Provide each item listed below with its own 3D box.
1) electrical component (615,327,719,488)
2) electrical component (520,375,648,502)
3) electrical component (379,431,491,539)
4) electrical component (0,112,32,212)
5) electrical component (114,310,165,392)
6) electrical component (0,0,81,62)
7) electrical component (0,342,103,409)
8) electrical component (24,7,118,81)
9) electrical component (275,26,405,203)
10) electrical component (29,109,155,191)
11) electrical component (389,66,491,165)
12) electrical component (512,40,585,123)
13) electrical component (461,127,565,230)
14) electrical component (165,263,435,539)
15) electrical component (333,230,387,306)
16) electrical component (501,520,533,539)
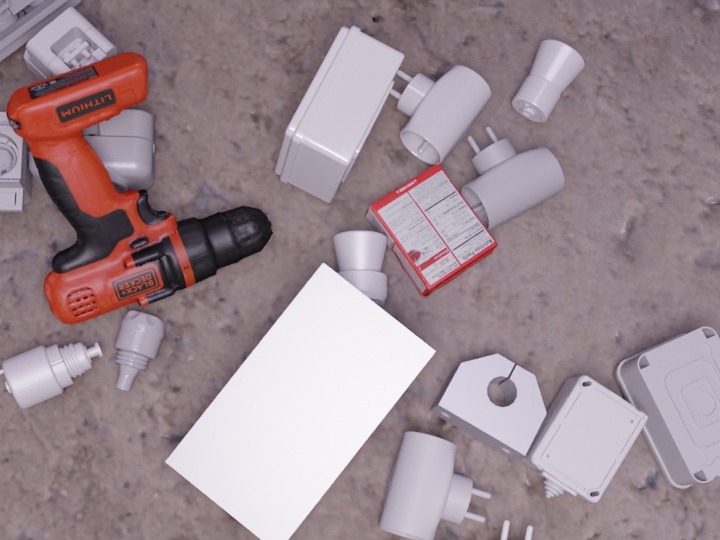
[{"bbox_3d":[0.268,0.112,0.874,0.078,0.057,0.113,-22,79,-12],"label":"electrical component"},{"bbox_3d":[0.172,0.139,0.856,0.062,0.061,0.096,33,82,2],"label":"electrical component"},{"bbox_3d":[0.063,0.174,0.838,0.079,0.043,0.077,18,73,-3],"label":"electrical component"},{"bbox_3d":[-0.283,-0.081,0.849,0.042,0.063,0.081,1,75,-6],"label":"electrical component"},{"bbox_3d":[-0.176,0.064,0.840,0.035,0.035,0.061,17,76,-3],"label":"electrical component"},{"bbox_3d":[-0.300,-0.213,0.874,0.121,0.063,0.079,-42,44,-15],"label":"electrical component"},{"bbox_3d":[-0.237,0.076,0.826,0.078,0.040,0.040,-23,80,-13],"label":"electrical component"},{"bbox_3d":[-0.230,-0.164,0.864,0.056,0.089,0.050,43,74,4],"label":"electrical component"},{"bbox_3d":[-0.018,-0.124,0.872,0.056,0.108,0.108,27,74,-3],"label":"electrical component"},{"bbox_3d":[-0.215,-0.093,0.866,0.095,0.053,0.059,0,76,-7],"label":"electrical component"},{"bbox_3d":[0.059,-0.142,0.920,0.079,0.043,0.077,35,73,9],"label":"electrical component"},{"bbox_3d":[0.162,-0.162,0.941,0.044,0.044,0.065,31,79,1],"label":"electrical component"},{"bbox_3d":[0.120,-0.084,0.912,0.077,0.044,0.079,-28,81,-13],"label":"electrical component"},{"bbox_3d":[-0.043,0.102,0.817,0.105,0.060,0.186,38,88,3],"label":"electrical component"},{"bbox_3d":[0.000,0.000,0.875,0.045,0.045,0.055,2,76,-7],"label":"electrical component"},{"bbox_3d":[0.116,0.231,0.826,0.138,0.052,0.073,14,74,-3],"label":"electrical component"}]
